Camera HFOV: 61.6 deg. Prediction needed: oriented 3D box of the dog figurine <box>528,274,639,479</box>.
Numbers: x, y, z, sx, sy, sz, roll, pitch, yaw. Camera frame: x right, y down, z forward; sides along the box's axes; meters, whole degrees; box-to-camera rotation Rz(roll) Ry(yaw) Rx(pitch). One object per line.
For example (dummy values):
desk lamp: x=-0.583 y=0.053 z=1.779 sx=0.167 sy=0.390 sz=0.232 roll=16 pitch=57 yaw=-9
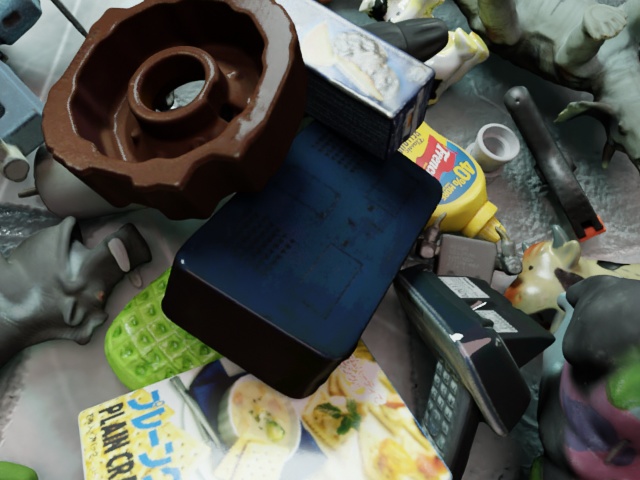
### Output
dog figurine: x=0.202 y=0.148 z=0.379 sx=0.109 sy=0.191 sz=0.219 roll=18 pitch=82 yaw=16

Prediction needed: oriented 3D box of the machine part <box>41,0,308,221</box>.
machine part: x=-0.095 y=-0.097 z=0.370 sx=0.179 sy=0.056 sz=0.179 roll=-5 pitch=65 yaw=11

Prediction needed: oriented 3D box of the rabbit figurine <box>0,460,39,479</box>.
rabbit figurine: x=-0.286 y=0.208 z=0.314 sx=0.170 sy=0.159 sz=0.121 roll=-4 pitch=77 yaw=4

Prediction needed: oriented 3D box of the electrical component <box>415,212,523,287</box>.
electrical component: x=0.132 y=0.021 z=0.498 sx=0.102 sy=0.045 sz=0.078 roll=17 pitch=85 yaw=4

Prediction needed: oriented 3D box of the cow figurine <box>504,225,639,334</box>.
cow figurine: x=0.268 y=0.052 z=0.503 sx=0.195 sy=0.085 sz=0.127 roll=-2 pitch=73 yaw=-8

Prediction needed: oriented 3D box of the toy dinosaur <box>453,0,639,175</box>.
toy dinosaur: x=0.238 y=-0.230 z=0.579 sx=0.131 sy=0.192 sz=0.405 roll=-44 pitch=73 yaw=-7

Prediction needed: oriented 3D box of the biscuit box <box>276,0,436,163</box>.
biscuit box: x=-0.007 y=-0.149 z=0.440 sx=0.203 sy=0.062 sz=0.059 roll=36 pitch=71 yaw=16

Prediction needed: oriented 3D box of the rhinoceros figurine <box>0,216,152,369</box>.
rhinoceros figurine: x=-0.227 y=0.044 z=0.424 sx=0.190 sy=0.073 sz=0.112 roll=-38 pitch=76 yaw=-22

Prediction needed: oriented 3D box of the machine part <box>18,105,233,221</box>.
machine part: x=-0.144 y=-0.065 z=0.449 sx=0.243 sy=0.079 sz=0.079 roll=-10 pitch=66 yaw=15

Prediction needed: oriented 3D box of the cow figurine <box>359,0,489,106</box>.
cow figurine: x=0.097 y=-0.236 z=0.596 sx=0.167 sy=0.098 sz=0.068 roll=52 pitch=34 yaw=7

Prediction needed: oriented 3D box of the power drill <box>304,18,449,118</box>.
power drill: x=-0.015 y=-0.214 z=0.550 sx=0.232 sy=0.086 sz=0.207 roll=-30 pitch=69 yaw=-12

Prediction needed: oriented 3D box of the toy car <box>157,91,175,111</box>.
toy car: x=-0.173 y=-0.161 z=0.502 sx=0.089 sy=0.053 sz=0.202 roll=-7 pitch=42 yaw=-1

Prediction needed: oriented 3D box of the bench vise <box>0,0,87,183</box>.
bench vise: x=-0.285 y=-0.133 z=0.453 sx=0.223 sy=0.128 sz=0.241 roll=-42 pitch=59 yaw=-15

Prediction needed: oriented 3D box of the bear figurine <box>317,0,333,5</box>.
bear figurine: x=0.072 y=-0.358 z=0.625 sx=0.196 sy=0.132 sz=0.120 roll=-16 pitch=90 yaw=-23

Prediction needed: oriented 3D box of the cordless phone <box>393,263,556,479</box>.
cordless phone: x=0.096 y=0.126 z=0.437 sx=0.089 sy=0.147 sz=0.184 roll=9 pitch=106 yaw=-16

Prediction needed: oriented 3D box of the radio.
radio: x=-0.001 y=-0.001 z=0.423 sx=0.131 sy=0.073 sz=0.229 roll=35 pitch=49 yaw=3
